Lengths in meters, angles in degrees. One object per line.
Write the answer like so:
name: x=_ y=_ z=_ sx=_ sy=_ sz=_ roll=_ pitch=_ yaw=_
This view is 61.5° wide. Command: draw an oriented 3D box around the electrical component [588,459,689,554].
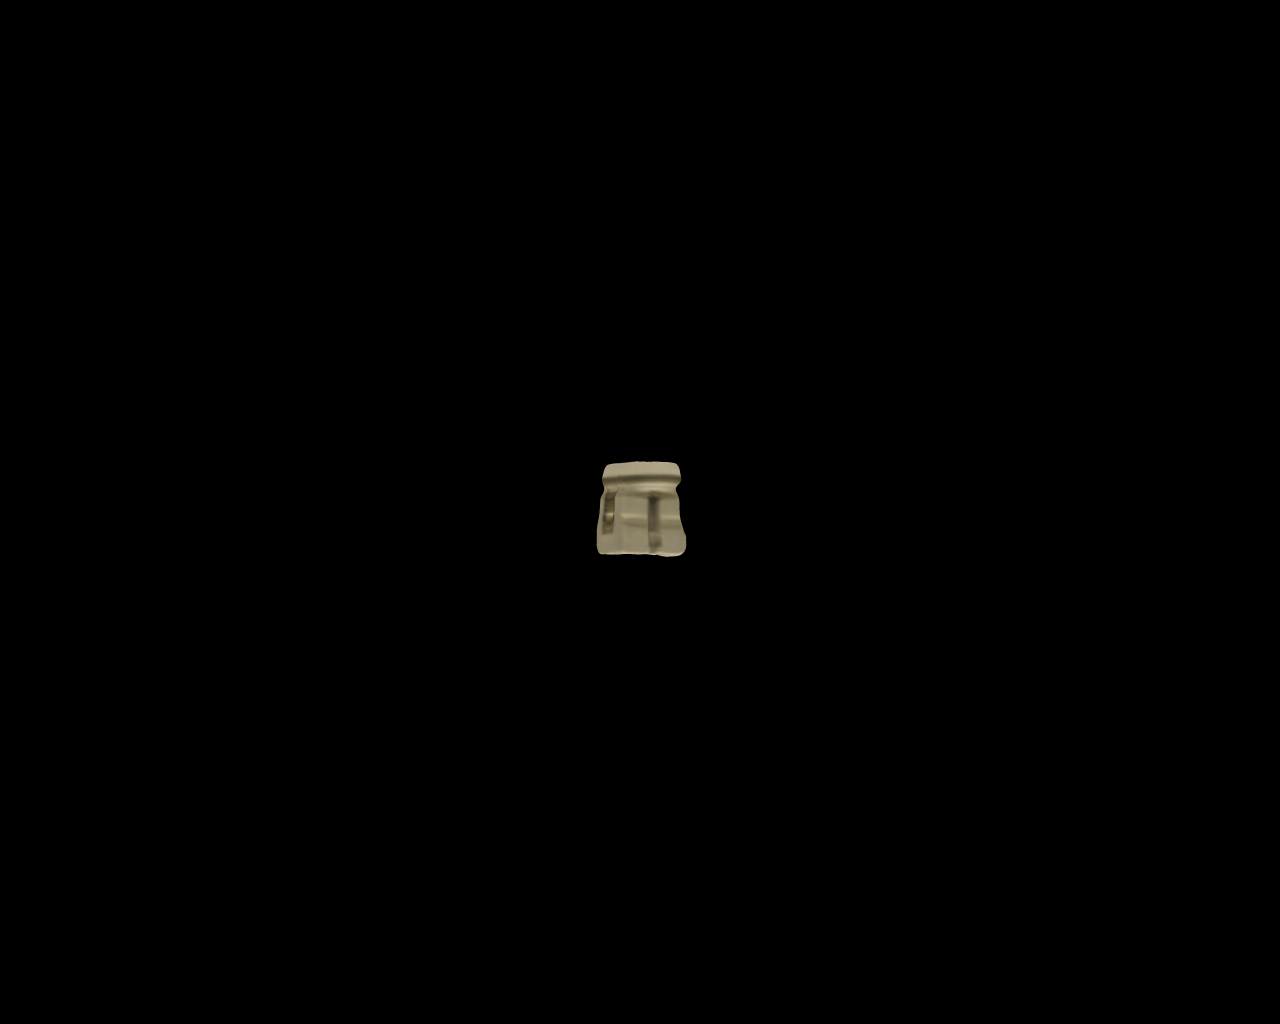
electrical component: x=0.001 y=-0.003 z=0.650 sx=0.066 sy=0.055 sz=0.048 roll=2 pitch=-4 yaw=-31
